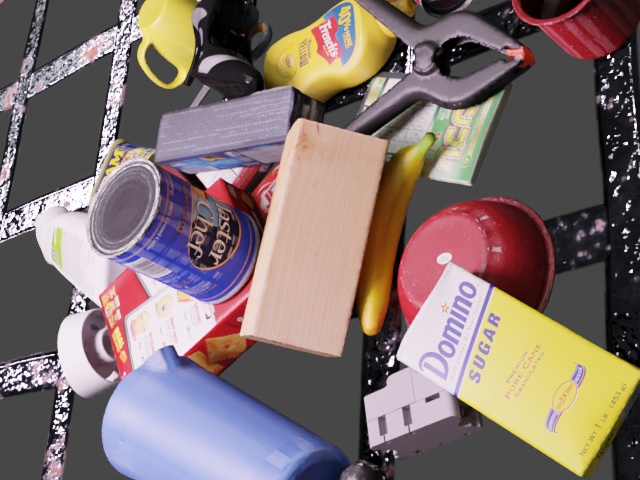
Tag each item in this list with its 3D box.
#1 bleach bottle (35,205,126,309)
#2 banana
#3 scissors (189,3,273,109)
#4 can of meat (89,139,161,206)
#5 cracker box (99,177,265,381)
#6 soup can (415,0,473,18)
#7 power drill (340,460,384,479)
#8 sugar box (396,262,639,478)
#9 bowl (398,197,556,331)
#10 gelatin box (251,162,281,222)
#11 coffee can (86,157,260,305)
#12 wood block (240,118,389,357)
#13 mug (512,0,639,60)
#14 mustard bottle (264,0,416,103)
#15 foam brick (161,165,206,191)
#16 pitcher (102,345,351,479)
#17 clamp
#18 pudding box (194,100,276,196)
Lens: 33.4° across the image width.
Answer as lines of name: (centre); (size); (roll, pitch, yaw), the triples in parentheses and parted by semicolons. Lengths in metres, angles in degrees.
bleach bottle: (-0.298, 0.005, 1.343); (0.251, 0.067, 0.102); (27, 115, 49)
banana: (0.063, -0.007, 1.014); (0.070, 0.037, 0.198); (162, 124, -81)
scissors: (-0.120, -0.200, 1.322); (0.096, 0.016, 0.202); (24, 87, 48)
can of meat: (-0.231, -0.069, 1.334); (0.084, 0.057, 0.102); (15, 81, 45)
cracker box: (-0.135, 0.065, 1.159); (0.214, 0.072, 0.164); (-42, 47, 19)
soup can: (0.111, -0.282, 1.100); (0.068, 0.068, 0.102); (-48, 44, 15)
power drill: (0.049, 0.284, 0.851); (0.188, 0.057, 0.184); (11, 85, 62)
sugar box: (0.155, 0.099, 0.835); (0.176, 0.048, 0.093); (30, 91, 25)
bowl: (0.123, 0.027, 0.938); (0.162, 0.055, 0.162); (-22, 56, 35)
gelatin box: (-0.027, -0.053, 1.144); (0.089, 0.030, 0.073); (-45, 45, 18)
coffee can: (-0.142, -0.007, 1.048); (0.103, 0.140, 0.103); (-20, 57, 34)
wood block: (-0.007, 0.001, 1.016); (0.090, 0.090, 0.206); (149, 134, -79)
mug: (0.237, -0.219, 0.933); (0.117, 0.081, 0.093); (-43, 45, 20)
mustard bottle: (0.024, -0.207, 1.148); (0.192, 0.058, 0.096); (-25, 55, 36)
foam brick: (-0.160, -0.052, 1.257); (0.051, 0.052, 0.078); (-55, 43, 8)
pitcher: (-0.086, 0.214, 1.005); (0.243, 0.149, 0.145); (18, 68, 44)
clamp: (0.102, -0.162, 1.031); (0.210, 0.036, 0.164); (11, 91, 34)
pudding box: (-0.103, -0.098, 1.236); (0.090, 0.039, 0.114); (-52, 45, 9)
